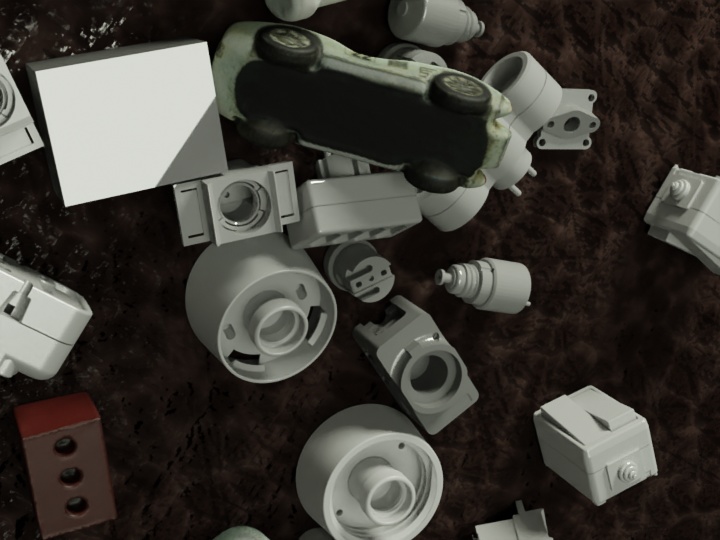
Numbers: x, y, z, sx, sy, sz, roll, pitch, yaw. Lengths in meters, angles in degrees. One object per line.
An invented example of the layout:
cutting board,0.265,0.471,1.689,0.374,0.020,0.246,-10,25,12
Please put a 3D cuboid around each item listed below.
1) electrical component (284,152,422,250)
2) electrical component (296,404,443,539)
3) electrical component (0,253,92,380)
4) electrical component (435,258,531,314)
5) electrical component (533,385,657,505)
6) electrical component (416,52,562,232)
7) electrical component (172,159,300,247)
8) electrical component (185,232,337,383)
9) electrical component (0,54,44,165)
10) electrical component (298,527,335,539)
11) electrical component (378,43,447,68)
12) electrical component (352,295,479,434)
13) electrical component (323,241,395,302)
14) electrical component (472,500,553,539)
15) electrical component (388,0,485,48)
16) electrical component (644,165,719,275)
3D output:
electrical component,-0.010,-0.060,0.751,0.083,0.047,0.075,-8,82,-29
electrical component,0.012,0.163,0.820,0.108,0.060,0.108,-7,108,-22
electrical component,-0.228,0.027,0.680,0.095,0.054,0.059,31,91,-28
electrical component,0.094,0.010,0.822,0.078,0.040,0.040,9,102,-25
electrical component,0.193,0.139,0.871,0.062,0.096,0.061,-23,113,-15
electrical component,0.101,-0.084,0.791,0.074,0.052,0.138,39,88,-28
electrical component,-0.085,-0.047,0.714,0.081,0.064,0.042,-13,109,-20
electrical component,-0.068,0.027,0.757,0.099,0.064,0.099,-15,124,-23
electrical component,-0.226,-0.104,0.637,0.042,0.064,0.081,-27,114,-15
electrical component,-0.027,0.225,0.829,0.040,0.046,0.040,-7,107,-22
electrical component,0.036,-0.137,0.750,0.040,0.046,0.040,-7,108,-22
electrical component,0.044,0.073,0.810,0.050,0.056,0.089,-37,116,-9
electrical component,0.000,0.000,0.774,0.040,0.046,0.040,-8,110,-22
electrical component,0.135,0.268,0.901,0.063,0.078,0.121,-12,111,3
electrical component,0.056,-0.176,0.751,0.078,0.040,0.040,4,104,-39
electrical component,0.280,-0.040,0.876,0.096,0.062,0.061,29,93,-27
